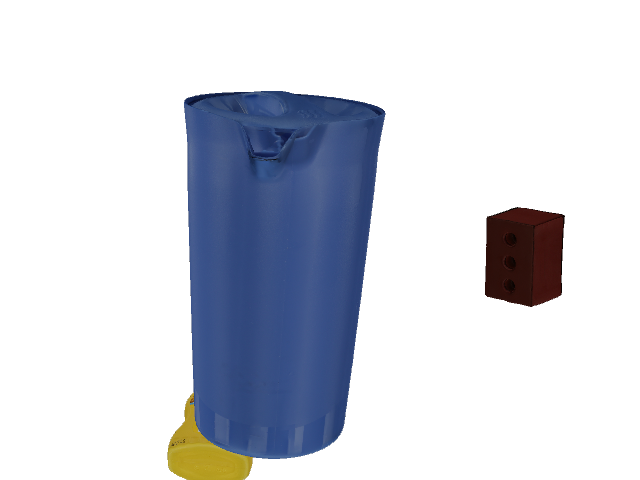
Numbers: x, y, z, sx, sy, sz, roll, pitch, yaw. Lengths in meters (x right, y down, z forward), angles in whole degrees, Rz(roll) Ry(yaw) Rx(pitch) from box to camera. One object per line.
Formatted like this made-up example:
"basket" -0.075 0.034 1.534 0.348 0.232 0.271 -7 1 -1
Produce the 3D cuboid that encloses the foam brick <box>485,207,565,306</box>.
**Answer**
"foam brick" 0.184 0.014 0.965 0.053 0.078 0.051 13 22 42

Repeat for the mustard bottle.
"mustard bottle" -0.119 0.217 1.292 0.096 0.058 0.191 3 23 4

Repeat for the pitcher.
"pitcher" -0.028 0.017 0.746 0.148 0.243 0.145 -10 20 -39
